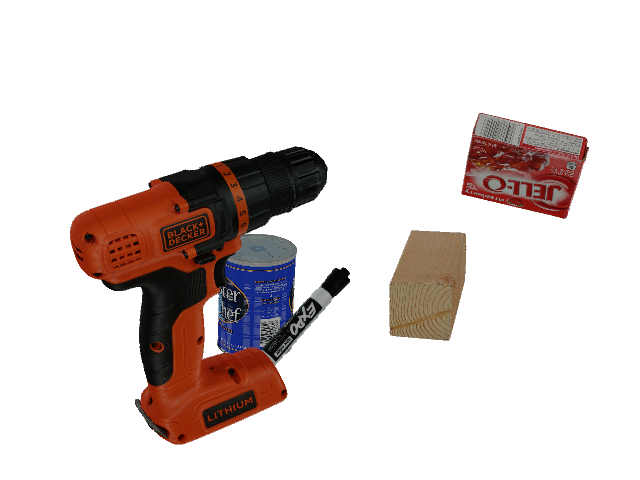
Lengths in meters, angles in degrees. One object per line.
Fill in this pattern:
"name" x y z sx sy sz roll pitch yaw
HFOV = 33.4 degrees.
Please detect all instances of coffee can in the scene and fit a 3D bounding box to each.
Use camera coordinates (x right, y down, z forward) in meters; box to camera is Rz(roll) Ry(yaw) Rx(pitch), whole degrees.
"coffee can" -0.085 0.074 1.414 0.103 0.140 0.103 2 21 -1

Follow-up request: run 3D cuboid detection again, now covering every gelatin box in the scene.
"gelatin box" 0.162 -0.058 0.852 0.089 0.030 0.073 15 -35 10

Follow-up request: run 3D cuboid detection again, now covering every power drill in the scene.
"power drill" -0.071 0.036 0.742 0.184 0.188 0.057 -19 30 -24

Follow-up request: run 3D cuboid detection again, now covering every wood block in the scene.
"wood block" 0.166 0.064 1.619 0.091 0.090 0.206 4 23 12

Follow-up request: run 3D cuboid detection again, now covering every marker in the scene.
"marker" -0.016 0.070 0.942 0.020 0.121 0.020 38 -17 14
